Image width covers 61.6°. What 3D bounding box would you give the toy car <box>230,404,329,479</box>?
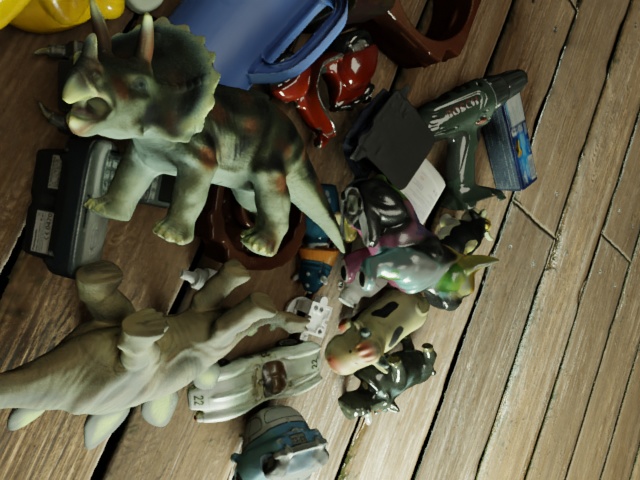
[{"bbox_3d":[-0.061,0.276,0.721,0.109,0.161,0.103,-4,54,-30],"label":"toy car"}]

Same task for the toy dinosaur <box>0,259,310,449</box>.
[{"bbox_3d":[-0.206,0.125,0.552,0.471,0.105,0.198,-1,128,-38],"label":"toy dinosaur"}]

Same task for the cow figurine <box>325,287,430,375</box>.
[{"bbox_3d":[0.088,0.135,0.798,0.195,0.127,0.085,-30,92,-32],"label":"cow figurine"}]

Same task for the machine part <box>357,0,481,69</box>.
[{"bbox_3d":[0.146,-0.380,0.812,0.201,0.087,0.201,28,80,-35],"label":"machine part"}]

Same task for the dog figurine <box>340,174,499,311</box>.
[{"bbox_3d":[0.142,0.007,0.763,0.219,0.108,0.191,0,88,-21],"label":"dog figurine"}]

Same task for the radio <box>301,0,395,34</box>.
[{"bbox_3d":[0.019,-0.393,0.686,0.073,0.131,0.229,-18,106,-36],"label":"radio"}]

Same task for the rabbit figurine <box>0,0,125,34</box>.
[{"bbox_3d":[-0.251,-0.253,0.477,0.162,0.173,0.121,-32,118,-34],"label":"rabbit figurine"}]

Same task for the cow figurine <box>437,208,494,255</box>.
[{"bbox_3d":[0.248,-0.010,0.926,0.167,0.098,0.068,-33,107,-29],"label":"cow figurine"}]

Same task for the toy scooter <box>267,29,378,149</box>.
[{"bbox_3d":[0.015,-0.206,0.743,0.184,0.075,0.135,-30,113,-27],"label":"toy scooter"}]

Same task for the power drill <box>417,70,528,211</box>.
[{"bbox_3d":[0.263,-0.162,0.904,0.232,0.086,0.207,-19,116,-17],"label":"power drill"}]

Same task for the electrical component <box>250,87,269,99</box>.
[{"bbox_3d":[-0.093,-0.163,0.684,0.094,0.021,0.063,24,63,-21],"label":"electrical component"}]

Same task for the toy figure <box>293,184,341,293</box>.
[{"bbox_3d":[-0.001,-0.002,0.760,0.058,0.064,0.154,-1,99,-30],"label":"toy figure"}]

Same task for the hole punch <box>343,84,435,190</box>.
[{"bbox_3d":[0.089,-0.147,0.788,0.142,0.092,0.115,-52,125,-11],"label":"hole punch"}]

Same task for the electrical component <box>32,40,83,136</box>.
[{"bbox_3d":[-0.255,-0.162,0.568,0.078,0.045,0.102,-22,114,-63],"label":"electrical component"}]

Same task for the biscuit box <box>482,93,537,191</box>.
[{"bbox_3d":[0.346,-0.190,0.998,0.059,0.063,0.202,-33,114,-30],"label":"biscuit box"}]

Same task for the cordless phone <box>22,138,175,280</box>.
[{"bbox_3d":[-0.216,-0.028,0.598,0.184,0.089,0.146,9,90,-56],"label":"cordless phone"}]

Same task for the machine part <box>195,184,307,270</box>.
[{"bbox_3d":[-0.087,-0.045,0.684,0.179,0.056,0.179,-10,103,-46],"label":"machine part"}]

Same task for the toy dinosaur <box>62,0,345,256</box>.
[{"bbox_3d":[-0.089,-0.090,0.542,0.404,0.131,0.192,8,102,-52],"label":"toy dinosaur"}]

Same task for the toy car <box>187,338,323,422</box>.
[{"bbox_3d":[-0.083,0.187,0.727,0.202,0.056,0.073,-9,101,-36],"label":"toy car"}]

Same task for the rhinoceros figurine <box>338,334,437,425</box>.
[{"bbox_3d":[0.109,0.224,0.871,0.190,0.073,0.112,-19,117,-36],"label":"rhinoceros figurine"}]
